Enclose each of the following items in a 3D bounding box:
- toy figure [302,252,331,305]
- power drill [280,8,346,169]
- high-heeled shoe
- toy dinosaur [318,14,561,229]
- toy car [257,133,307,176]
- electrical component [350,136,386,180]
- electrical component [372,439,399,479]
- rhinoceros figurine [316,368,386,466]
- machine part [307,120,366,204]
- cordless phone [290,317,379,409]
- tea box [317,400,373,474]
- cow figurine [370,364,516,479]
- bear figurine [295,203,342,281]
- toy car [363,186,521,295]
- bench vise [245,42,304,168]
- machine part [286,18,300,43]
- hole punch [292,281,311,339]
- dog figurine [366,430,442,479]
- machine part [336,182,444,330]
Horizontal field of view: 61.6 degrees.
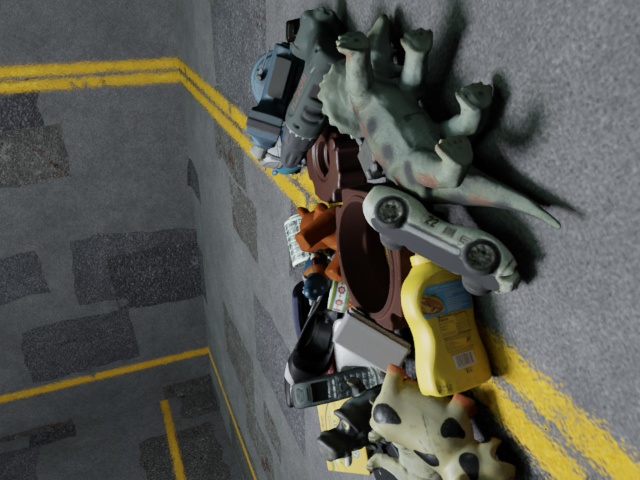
[{"bbox_3d":[-0.006,0.066,1.011,0.064,0.058,0.154,48,-167,-13],"label":"toy figure"},{"bbox_3d":[-0.018,-0.257,0.876,0.232,0.086,0.207,123,160,-53],"label":"power drill"},{"bbox_3d":[-0.006,0.197,1.041,0.145,0.086,0.249,105,-175,-63],"label":"high-heeled shoe"},{"bbox_3d":[0.115,-0.125,0.658,0.192,0.131,0.405,87,158,-64],"label":"toy dinosaur"},{"bbox_3d":[-0.088,-0.193,1.171,0.162,0.103,0.109,-171,71,-71],"label":"toy car"},{"bbox_3d":[0.078,-0.136,0.836,0.078,0.045,0.102,125,131,-61],"label":"electrical component"},{"bbox_3d":[0.138,0.397,0.916,0.115,0.058,0.134,-125,31,-45],"label":"electrical component"},{"bbox_3d":[0.072,0.273,0.844,0.073,0.190,0.112,25,123,38],"label":"rhinoceros figurine"},{"bbox_3d":[0.023,-0.149,0.963,0.179,0.056,0.179,170,90,-71],"label":"machine part"},{"bbox_3d":[0.030,0.210,0.932,0.089,0.184,0.146,-168,69,-73],"label":"cordless phone"},{"bbox_3d":[0.057,0.354,1.038,0.098,0.068,0.169,-12,88,34],"label":"tea box"},{"bbox_3d":[0.154,0.258,0.693,0.195,0.127,0.085,21,166,29],"label":"cow figurine"},{"bbox_3d":[0.001,-0.005,0.987,0.120,0.132,0.196,49,158,-17],"label":"bear figurine"},{"bbox_3d":[0.138,0.000,0.626,0.202,0.056,0.073,29,163,26],"label":"toy car"},{"bbox_3d":[-0.082,-0.275,1.059,0.241,0.129,0.223,-85,0,-68],"label":"bench vise"},{"bbox_3d":[-0.031,-0.386,0.979,0.139,0.084,0.039,-125,12,-70],"label":"machine part"},{"bbox_3d":[-0.025,0.154,1.194,0.116,0.092,0.142,-148,47,-68],"label":"hole punch"},{"bbox_3d":[0.173,0.325,0.760,0.191,0.121,0.172,35,136,44],"label":"dog figurine"},{"bbox_3d":[0.098,0.019,0.801,0.201,0.087,0.201,-156,56,-65],"label":"machine part"}]
